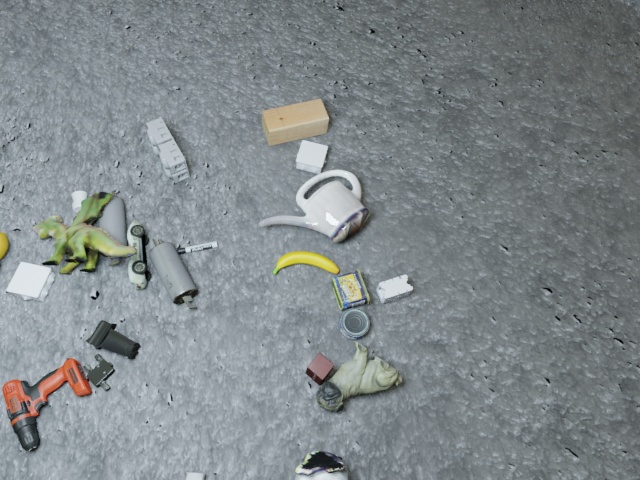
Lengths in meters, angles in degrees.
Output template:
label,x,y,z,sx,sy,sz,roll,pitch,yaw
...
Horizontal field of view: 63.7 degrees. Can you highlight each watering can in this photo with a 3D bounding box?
label,x,y,z,sx,sy,sz,roll,pitch,yaw
watering can,0.005,-0.079,1.568,0.352,0.102,0.226,-38,73,-22

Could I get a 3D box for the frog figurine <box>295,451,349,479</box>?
label,x,y,z,sx,sy,sz,roll,pitch,yaw
frog figurine,0.003,0.600,1.235,0.138,0.123,0.158,-6,100,-17

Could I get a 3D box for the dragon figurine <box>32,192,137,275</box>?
label,x,y,z,sx,sy,sz,roll,pitch,yaw
dragon figurine,-0.645,-0.033,1.434,0.409,0.120,0.248,-9,62,21
